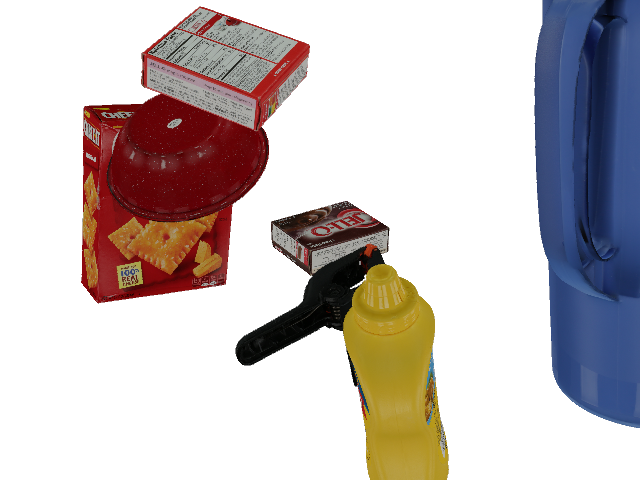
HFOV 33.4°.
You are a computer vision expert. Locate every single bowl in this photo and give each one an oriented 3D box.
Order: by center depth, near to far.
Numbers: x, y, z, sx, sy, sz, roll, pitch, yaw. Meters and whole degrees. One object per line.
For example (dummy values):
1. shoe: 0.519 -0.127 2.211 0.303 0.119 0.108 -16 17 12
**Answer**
1. bowl: -0.133 -0.093 1.014 0.162 0.162 0.055 0 -41 12

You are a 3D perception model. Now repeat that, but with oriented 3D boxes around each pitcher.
1. pitcher: 0.166 -0.029 0.529 0.149 0.243 0.145 -3 21 0

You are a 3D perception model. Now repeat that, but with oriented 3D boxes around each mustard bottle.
1. mustard bottle: 0.050 0.090 0.697 0.058 0.191 0.096 -4 42 7

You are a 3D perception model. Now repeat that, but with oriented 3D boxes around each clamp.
1. clamp: 0.021 0.063 0.909 0.120 0.039 0.171 18 45 30

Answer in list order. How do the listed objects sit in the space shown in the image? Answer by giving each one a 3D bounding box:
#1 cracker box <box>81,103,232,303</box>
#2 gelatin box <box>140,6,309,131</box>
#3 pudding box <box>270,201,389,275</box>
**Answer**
1. cracker box: -0.184 -0.045 1.215 0.163 0.214 0.072 -6 25 -29
2. gelatin box: -0.062 -0.115 0.704 0.089 0.030 0.073 22 45 15
3. pudding box: 0.011 -0.004 1.258 0.113 0.039 0.090 -18 31 -27
